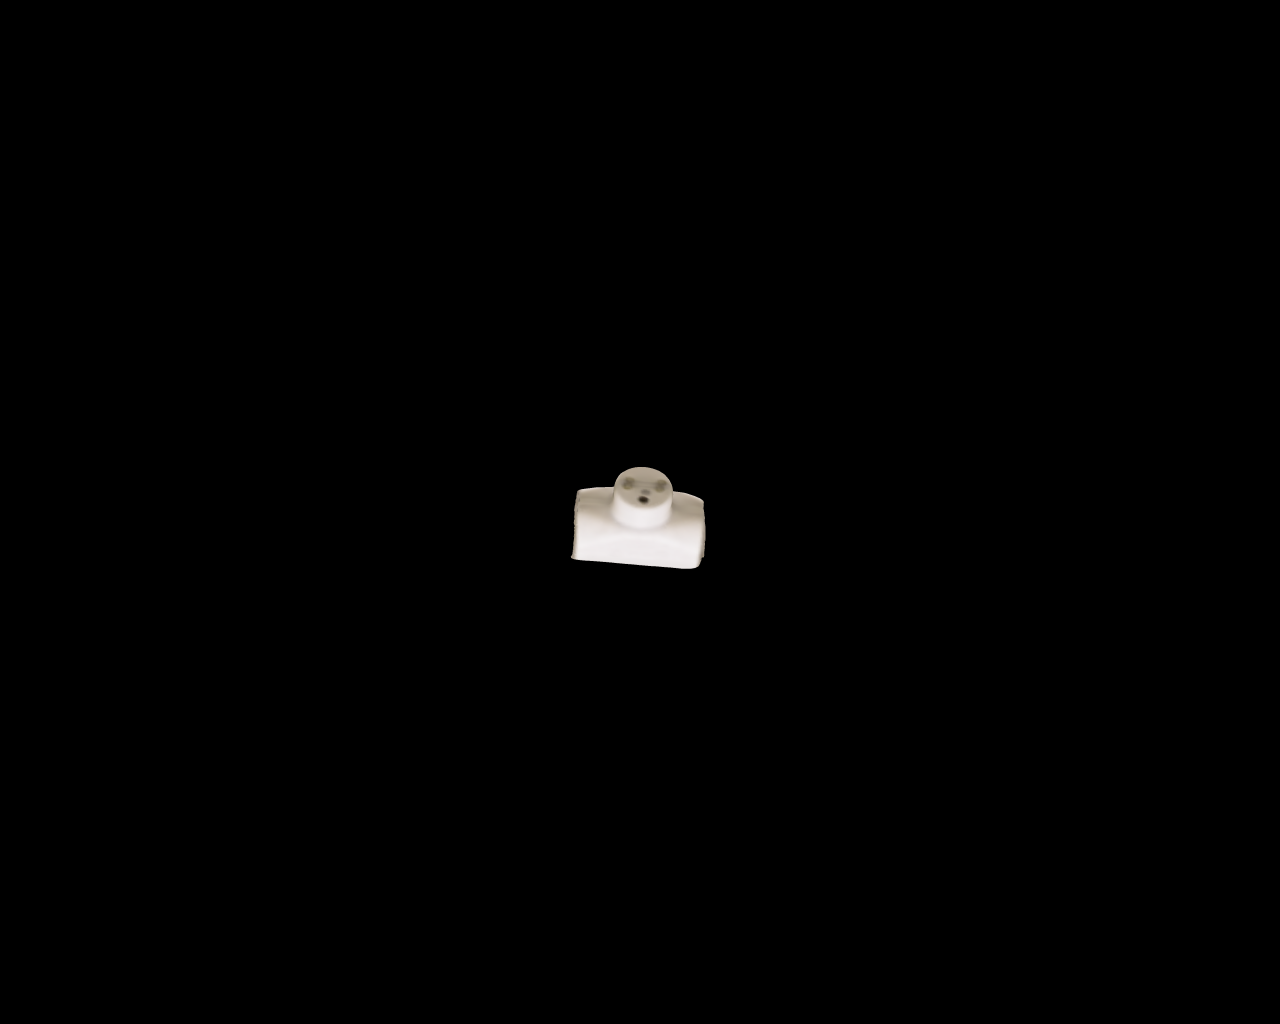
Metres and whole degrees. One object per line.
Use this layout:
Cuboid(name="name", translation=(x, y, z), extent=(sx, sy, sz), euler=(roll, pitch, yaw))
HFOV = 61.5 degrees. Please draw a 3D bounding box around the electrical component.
Cuboid(name="electrical component", translation=(0.001, -0.003, 0.650), extent=(0.077, 0.079, 0.044), euler=(4, 44, -4))
